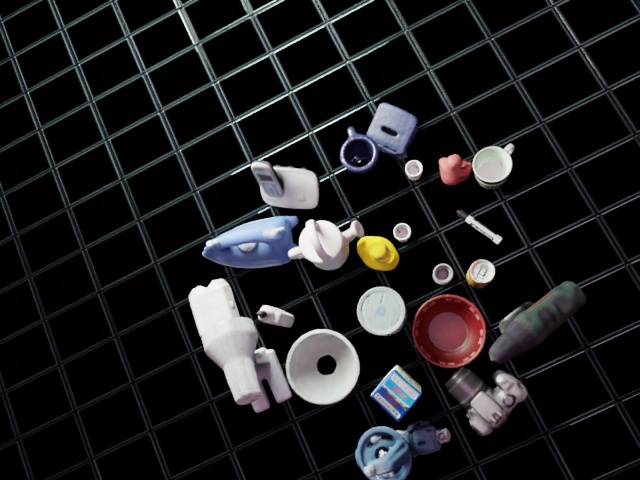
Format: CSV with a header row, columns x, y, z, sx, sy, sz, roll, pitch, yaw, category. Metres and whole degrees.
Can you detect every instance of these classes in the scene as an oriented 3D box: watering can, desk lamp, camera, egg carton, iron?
x,y,z,sx,sy,sz,roll,pitch,yaw,category
0.011,0.003,1.296,0.173,0.194,0.101,-41,76,1,watering can
-0.159,0.279,1.267,0.118,0.214,0.203,-27,77,5,desk lamp
0.349,0.328,1.230,0.136,0.101,0.143,43,90,14,camera
-0.249,0.174,1.375,0.107,0.069,0.150,-22,77,5,egg carton
-0.178,0.005,1.355,0.258,0.141,0.118,-11,79,8,iron

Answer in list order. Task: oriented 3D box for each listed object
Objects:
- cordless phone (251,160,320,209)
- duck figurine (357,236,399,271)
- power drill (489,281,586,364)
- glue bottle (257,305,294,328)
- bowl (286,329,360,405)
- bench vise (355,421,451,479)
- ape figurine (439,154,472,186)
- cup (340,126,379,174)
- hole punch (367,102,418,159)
x,y,z,sx,sy,sz,roll,pitch,yaw,category
-0.080,-0.137,1.341,0.147,0.185,0.094,3,81,11,cordless phone
0.132,0.027,1.327,0.104,0.086,0.077,31,87,14,duck figurine
0.435,0.177,1.186,0.229,0.208,0.075,-40,76,1,power drill
-0.112,0.172,1.299,0.078,0.173,0.037,16,83,13,glue bottle
0.011,0.288,1.308,0.167,0.075,0.167,-2,80,10,bowl
0.160,0.428,1.183,0.207,0.220,0.121,-38,76,2,bench vise
0.311,-0.170,1.327,0.077,0.092,0.076,34,87,14,ape figurine
0.094,-0.206,1.369,0.091,0.095,0.118,-21,77,6,cup
0.174,-0.259,1.366,0.108,0.091,0.101,28,86,13,hole punch
